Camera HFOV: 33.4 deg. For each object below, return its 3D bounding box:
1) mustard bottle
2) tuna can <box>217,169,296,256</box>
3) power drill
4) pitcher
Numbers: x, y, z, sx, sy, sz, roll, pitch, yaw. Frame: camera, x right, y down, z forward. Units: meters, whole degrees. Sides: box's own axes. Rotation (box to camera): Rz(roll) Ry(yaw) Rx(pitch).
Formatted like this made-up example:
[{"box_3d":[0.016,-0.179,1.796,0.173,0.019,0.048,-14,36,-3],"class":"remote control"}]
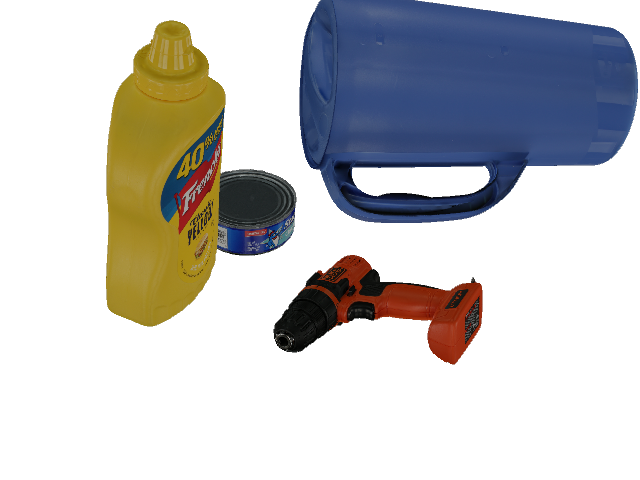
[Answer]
[{"box_3d":[-0.091,-0.044,0.631,0.058,0.192,0.096,22,45,13],"class":"mustard bottle"},{"box_3d":[-0.064,-0.025,0.931,0.086,0.034,0.086,2,38,-2],"class":"tuna can"},{"box_3d":[0.063,0.076,1.116,0.188,0.057,0.184,11,29,24],"class":"power drill"},{"box_3d":[0.109,-0.105,0.808,0.242,0.149,0.145,2,31,-12],"class":"pitcher"}]
